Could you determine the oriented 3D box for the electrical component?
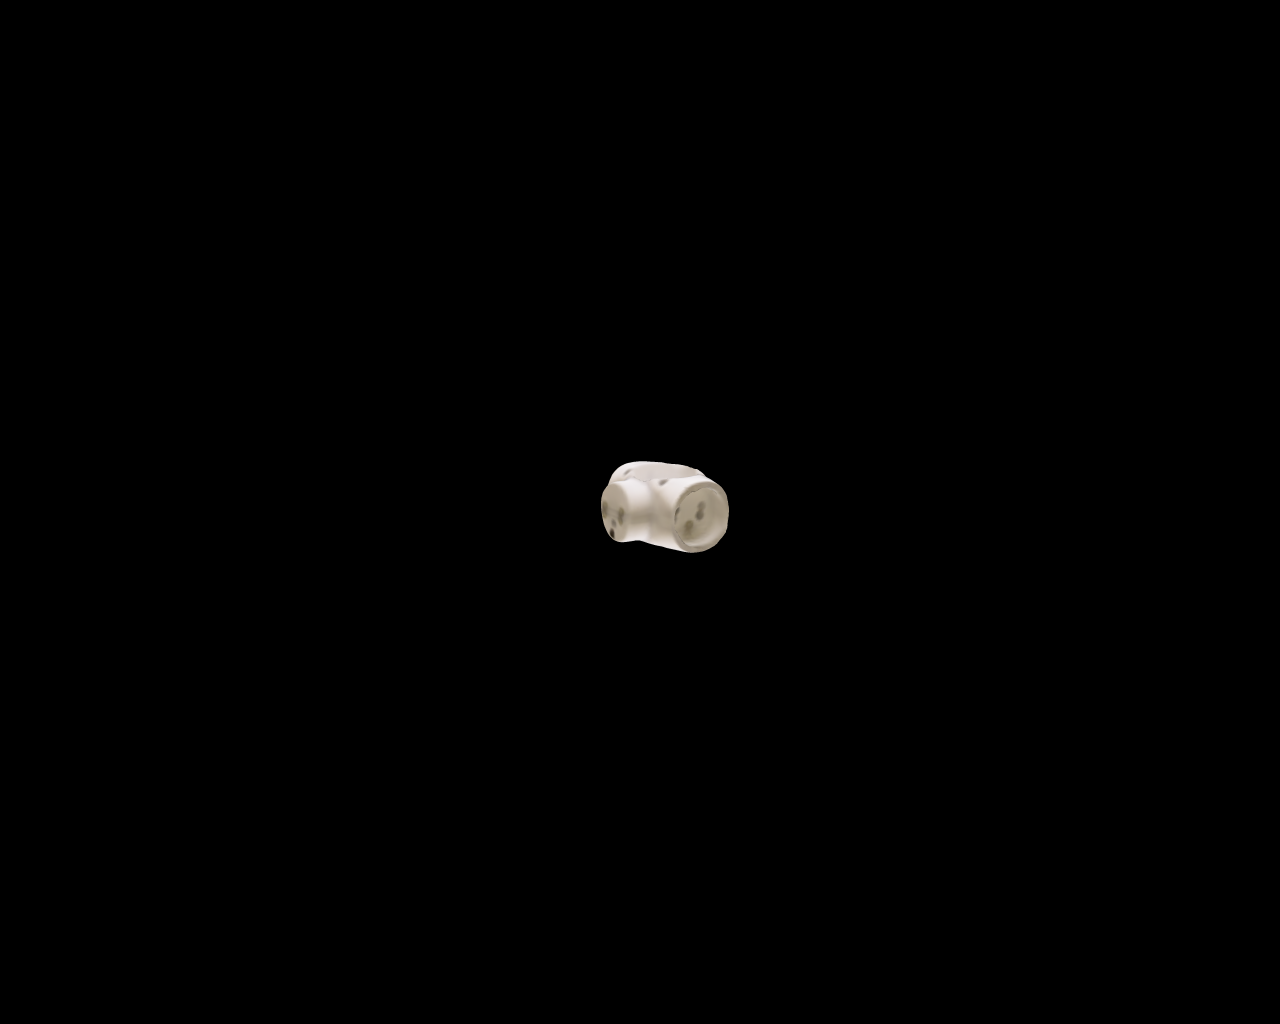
[{"bbox_3d":[0.001,-0.003,0.650,0.079,0.044,0.077,-8,16,-31],"label":"electrical component"}]
